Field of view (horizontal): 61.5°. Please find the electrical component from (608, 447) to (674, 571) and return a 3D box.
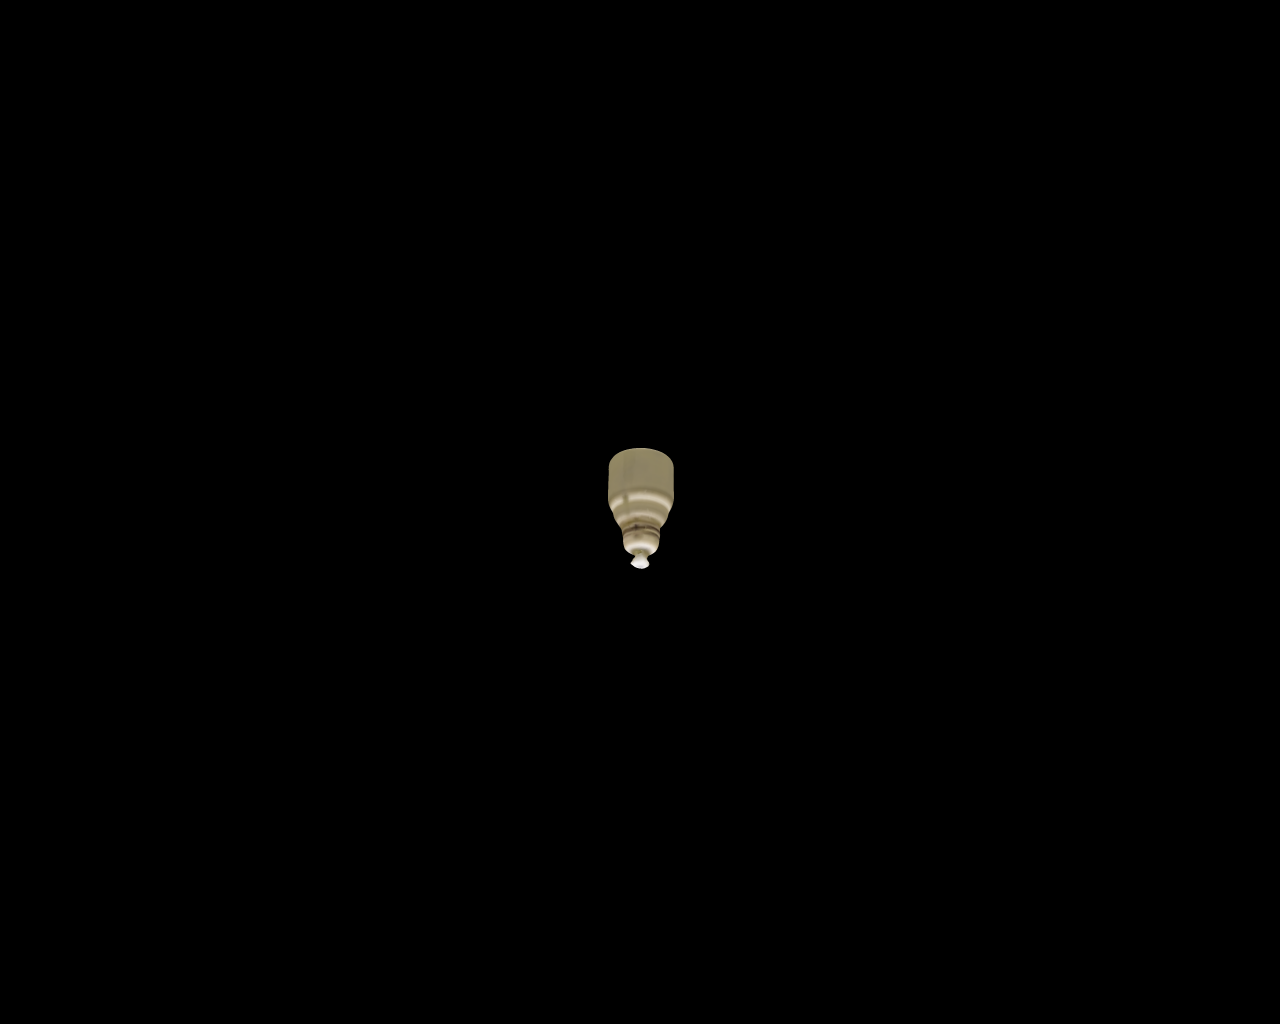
[{"bbox_3d":[0.001,-0.003,0.650,0.040,0.078,0.040,0,-27,0],"label":"electrical component"}]
